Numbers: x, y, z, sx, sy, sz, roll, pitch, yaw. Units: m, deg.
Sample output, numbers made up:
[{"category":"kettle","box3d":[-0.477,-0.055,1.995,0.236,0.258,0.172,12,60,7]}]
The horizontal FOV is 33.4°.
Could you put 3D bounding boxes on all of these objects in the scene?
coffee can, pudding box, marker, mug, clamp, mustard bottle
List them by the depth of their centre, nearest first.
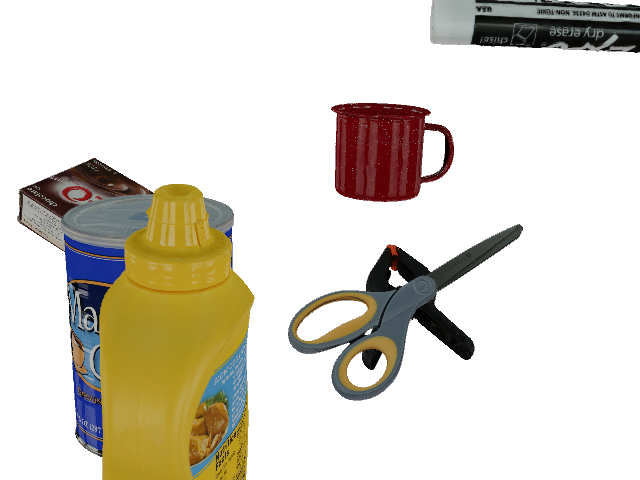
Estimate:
[{"category":"marker","box3d":[0.102,-0.081,0.403,0.121,0.020,0.020,3,0,2]},{"category":"mustard bottle","box3d":[-0.058,0.070,0.435,0.058,0.192,0.096,8,23,11]},{"category":"coffee can","box3d":[-0.103,0.051,0.659,0.103,0.140,0.103,0,16,0]},{"category":"pudding box","box3d":[-0.183,-0.019,0.899,0.114,0.039,0.089,28,33,22]},{"category":"mug","box3d":[0.067,-0.083,1.005,0.117,0.081,0.093,1,14,-2]},{"category":"clamp","box3d":[0.104,0.074,1.181,0.120,0.171,0.039,5,-43,-4]}]

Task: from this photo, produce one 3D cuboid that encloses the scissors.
[{"category":"scissors","box3d":[0.076,0.056,0.798,0.201,0.096,0.016,-17,-28,-7]}]
